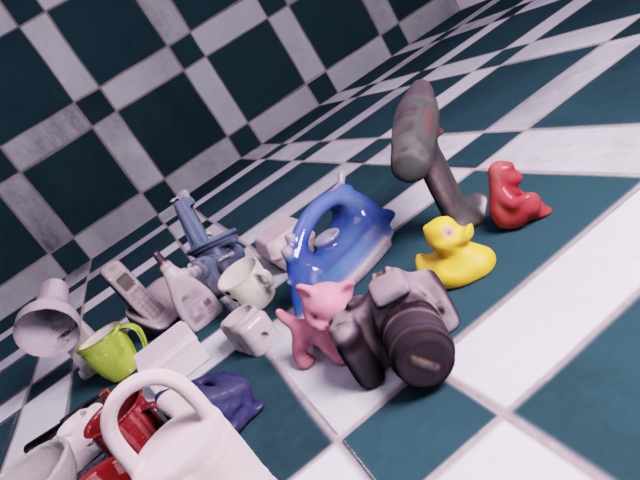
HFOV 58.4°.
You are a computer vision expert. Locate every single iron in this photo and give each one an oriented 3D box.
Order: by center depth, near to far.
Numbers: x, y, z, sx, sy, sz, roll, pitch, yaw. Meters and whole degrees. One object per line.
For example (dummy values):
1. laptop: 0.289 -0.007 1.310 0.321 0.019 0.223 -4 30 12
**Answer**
1. iron: 0.008 0.003 0.924 0.118 0.142 0.259 -11 28 48

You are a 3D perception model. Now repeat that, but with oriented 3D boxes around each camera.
1. camera: 0.081 0.099 0.622 0.143 0.101 0.136 -30 18 7

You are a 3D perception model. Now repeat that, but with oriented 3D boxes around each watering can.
1. watering can: -0.131 0.204 0.549 0.101 0.194 0.172 -42 21 -26

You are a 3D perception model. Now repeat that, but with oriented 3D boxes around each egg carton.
1. egg carton: -0.069 0.006 1.161 0.107 0.069 0.150 -37 19 -14

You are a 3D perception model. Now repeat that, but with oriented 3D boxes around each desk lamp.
1. desk lamp: -0.527 0.189 1.208 0.118 0.214 0.203 -32 18 1

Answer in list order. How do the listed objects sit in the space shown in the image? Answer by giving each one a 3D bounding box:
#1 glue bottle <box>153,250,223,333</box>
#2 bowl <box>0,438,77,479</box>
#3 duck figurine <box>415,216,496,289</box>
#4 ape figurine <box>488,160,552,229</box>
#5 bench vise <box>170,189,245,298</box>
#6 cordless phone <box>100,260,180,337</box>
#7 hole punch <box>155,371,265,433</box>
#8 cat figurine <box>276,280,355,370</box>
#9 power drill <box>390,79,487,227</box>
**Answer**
1. glue bottle: -0.263 0.090 1.094 0.078 0.173 0.037 -39 19 -18
2. bowl: -0.392 0.357 0.775 0.167 0.075 0.167 -29 19 11
3. duck figurine: 0.163 0.010 0.741 0.104 0.086 0.078 -17 24 39
4. ape figurine: 0.258 -0.066 0.774 0.076 0.092 0.078 -24 20 24
5. bench vise: -0.242 0.001 1.215 0.121 0.220 0.207 -32 18 3
6. cordless phone: -0.365 0.101 1.216 0.094 0.185 0.148 -19 22 34
7. hole punch: -0.143 0.204 0.735 0.101 0.091 0.108 -44 21 -31
8. cat figurine: -0.002 0.098 0.734 0.127 0.118 0.067 -18 23 37
9. power drill: 0.173 -0.120 0.864 0.075 0.209 0.230 -22 21 29
